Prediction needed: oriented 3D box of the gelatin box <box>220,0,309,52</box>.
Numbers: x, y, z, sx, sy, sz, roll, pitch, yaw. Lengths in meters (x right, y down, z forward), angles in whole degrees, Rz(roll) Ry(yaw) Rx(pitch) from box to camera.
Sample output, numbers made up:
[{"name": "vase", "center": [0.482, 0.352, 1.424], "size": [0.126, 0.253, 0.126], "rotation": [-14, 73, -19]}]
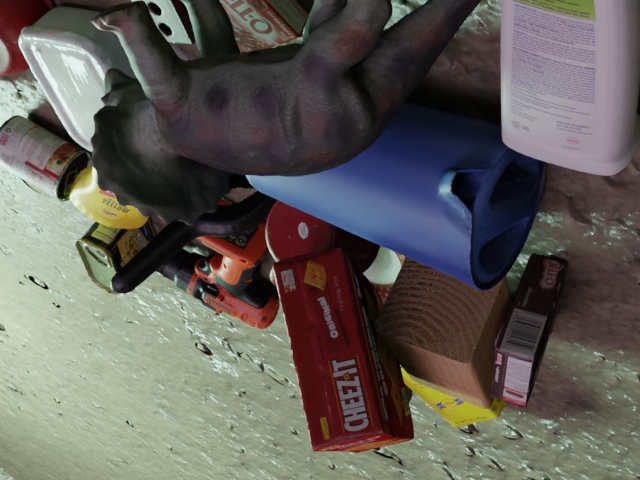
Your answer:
[{"name": "gelatin box", "center": [-0.065, -0.198, 0.892], "size": [0.073, 0.030, 0.089], "rotation": [-10, 138, 43]}]

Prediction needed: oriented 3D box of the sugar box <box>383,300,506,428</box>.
[{"name": "sugar box", "center": [0.120, 0.135, 1.192], "size": [0.176, 0.048, 0.093], "rotation": [39, 151, -10]}]

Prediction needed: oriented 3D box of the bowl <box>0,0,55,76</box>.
[{"name": "bowl", "center": [-0.351, -0.221, 1.102], "size": [0.162, 0.055, 0.162], "rotation": [12, 146, 8]}]

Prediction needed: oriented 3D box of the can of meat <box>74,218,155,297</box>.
[{"name": "can of meat", "center": [-0.252, 0.007, 1.342], "size": [0.057, 0.083, 0.102], "rotation": [22, 148, 22]}]

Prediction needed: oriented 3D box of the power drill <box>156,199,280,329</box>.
[{"name": "power drill", "center": [-0.128, 0.019, 1.264], "size": [0.184, 0.057, 0.188], "rotation": [26, 152, 8]}]

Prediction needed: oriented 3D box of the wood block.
[{"name": "wood block", "center": [0.126, 0.085, 1.002], "size": [0.090, 0.091, 0.206], "rotation": [20, 166, 20]}]

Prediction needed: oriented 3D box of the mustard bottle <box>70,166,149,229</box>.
[{"name": "mustard bottle", "center": [-0.214, -0.070, 1.215], "size": [0.096, 0.058, 0.192], "rotation": [26, 153, -19]}]

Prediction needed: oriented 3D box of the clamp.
[{"name": "clamp", "center": [-0.130, -0.042, 1.096], "size": [0.036, 0.210, 0.165], "rotation": [76, 172, -53]}]

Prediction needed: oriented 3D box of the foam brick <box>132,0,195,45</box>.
[{"name": "foam brick", "center": [-0.129, -0.216, 0.928], "size": [0.053, 0.051, 0.078], "rotation": [11, 143, 35]}]

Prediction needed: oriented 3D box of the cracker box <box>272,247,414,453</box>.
[{"name": "cracker box", "center": [0.028, 0.109, 0.983], "size": [0.072, 0.164, 0.213], "rotation": [-15, 166, 8]}]

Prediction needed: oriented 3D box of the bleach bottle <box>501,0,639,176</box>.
[{"name": "bleach bottle", "center": [0.170, -0.158, 0.702], "size": [0.103, 0.068, 0.251], "rotation": [18, 144, 23]}]

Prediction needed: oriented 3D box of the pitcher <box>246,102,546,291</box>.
[{"name": "pitcher", "center": [0.062, -0.055, 0.909], "size": [0.243, 0.144, 0.149], "rotation": [21, 136, 29]}]

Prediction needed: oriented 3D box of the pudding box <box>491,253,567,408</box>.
[{"name": "pudding box", "center": [0.191, 0.083, 0.976], "size": [0.039, 0.113, 0.090], "rotation": [17, 147, 19]}]

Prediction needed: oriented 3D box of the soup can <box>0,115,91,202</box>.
[{"name": "soup can", "center": [-0.337, -0.099, 1.290], "size": [0.102, 0.068, 0.068], "rotation": [29, 150, 11]}]

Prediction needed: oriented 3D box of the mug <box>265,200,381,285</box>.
[{"name": "mug", "center": [-0.007, 0.001, 1.031], "size": [0.093, 0.117, 0.081], "rotation": [51, -159, 22]}]
